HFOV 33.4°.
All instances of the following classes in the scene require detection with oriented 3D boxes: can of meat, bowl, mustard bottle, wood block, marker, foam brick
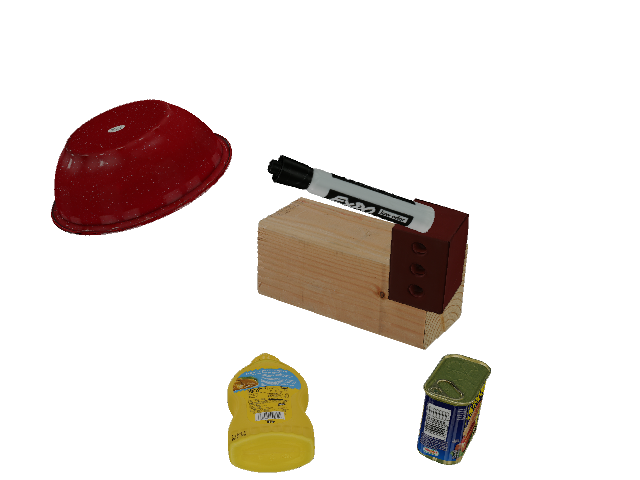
[{"bbox_3d":[0.147,0.188,1.189,0.057,0.084,0.102,15,25,19],"label":"can of meat"},{"bbox_3d":[-0.158,-0.071,0.884,0.162,0.055,0.162,-15,31,9],"label":"bowl"},{"bbox_3d":[-0.061,0.191,1.252,0.096,0.058,0.191,-4,28,-4],"label":"mustard bottle"},{"bbox_3d":[0.041,0.032,1.138,0.206,0.091,0.090,17,30,28],"label":"wood block"},{"bbox_3d":[0.021,-0.032,0.721,0.121,0.020,0.020,18,-6,-19],"label":"marker"},{"bbox_3d":[0.093,0.014,0.924,0.053,0.078,0.051,16,36,22],"label":"foam brick"}]
